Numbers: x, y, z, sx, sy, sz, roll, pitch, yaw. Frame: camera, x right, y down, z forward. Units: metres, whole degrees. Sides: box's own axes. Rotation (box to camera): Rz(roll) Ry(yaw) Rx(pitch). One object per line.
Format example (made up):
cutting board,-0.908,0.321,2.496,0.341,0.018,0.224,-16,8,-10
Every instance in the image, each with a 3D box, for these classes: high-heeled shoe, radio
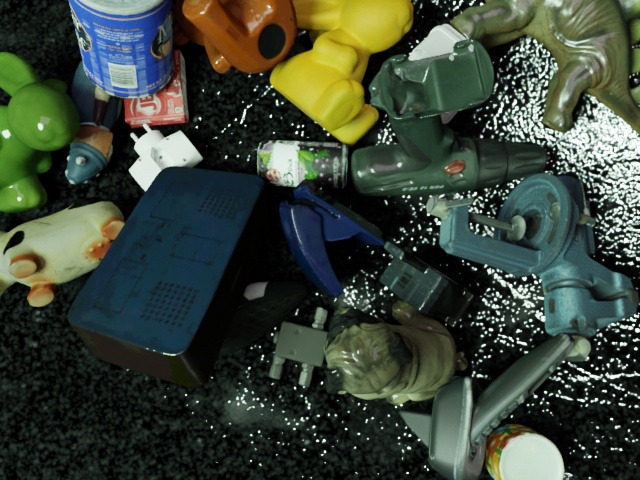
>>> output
high-heeled shoe,-0.151,0.062,0.629,0.249,0.086,0.145,-19,52,-20
radio,-0.145,0.025,0.562,0.131,0.073,0.230,10,50,11

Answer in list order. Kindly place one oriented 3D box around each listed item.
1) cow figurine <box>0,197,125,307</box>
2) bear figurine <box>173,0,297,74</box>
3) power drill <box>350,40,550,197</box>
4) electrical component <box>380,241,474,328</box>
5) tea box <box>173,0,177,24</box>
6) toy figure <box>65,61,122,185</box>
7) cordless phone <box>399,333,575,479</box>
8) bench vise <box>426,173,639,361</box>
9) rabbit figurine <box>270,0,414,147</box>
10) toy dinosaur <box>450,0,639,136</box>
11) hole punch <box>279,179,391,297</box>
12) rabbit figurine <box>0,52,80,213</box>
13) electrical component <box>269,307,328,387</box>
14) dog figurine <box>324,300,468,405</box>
cow figurine,-0.316,0.009,0.603,0.195,0.085,0.127,-25,41,-17
bear figurine,-0.114,-0.267,0.604,0.120,0.131,0.196,-45,55,-5
power drill,0.140,-0.116,0.578,0.232,0.207,0.086,-8,72,10
electrical component,0.107,0.046,0.587,0.075,0.119,0.047,37,99,46
tea box,-0.186,-0.355,0.671,0.098,0.068,0.169,40,82,4
toy figure,-0.271,-0.139,0.642,0.058,0.064,0.154,4,81,-10
cordless phone,0.187,0.167,0.561,0.184,0.146,0.089,-41,57,2
bench vise,0.224,0.015,0.592,0.240,0.129,0.223,16,74,-16
rabbit figurine,0.032,-0.220,0.633,0.173,0.121,0.162,-49,62,13
toy dinosaur,0.249,-0.286,0.619,0.471,0.105,0.198,43,107,-3
hole punch,-0.001,-0.002,0.599,0.116,0.142,0.092,37,87,-8
rabbit figurine,-0.326,-0.122,0.599,0.170,0.121,0.159,-17,62,27
electrical component,-0.023,0.121,0.631,0.063,0.021,0.094,15,83,2
dog figurine,0.086,0.122,0.549,0.172,0.190,0.121,-7,82,-4
